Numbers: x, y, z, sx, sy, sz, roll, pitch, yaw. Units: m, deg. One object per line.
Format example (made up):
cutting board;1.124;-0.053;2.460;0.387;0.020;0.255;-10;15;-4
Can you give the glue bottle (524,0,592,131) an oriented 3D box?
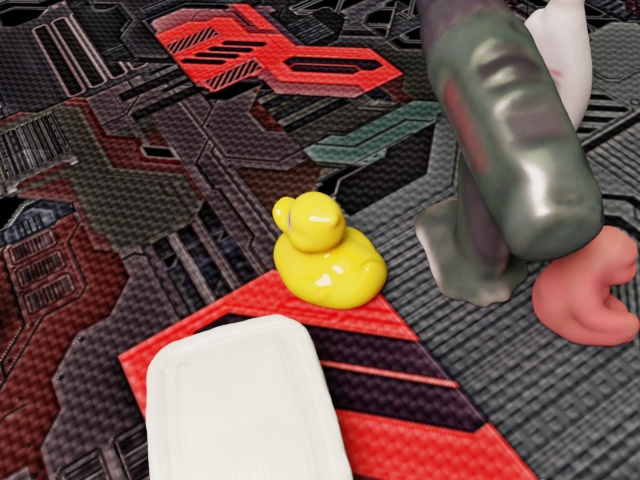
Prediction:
glue bottle;0.207;-0.168;0.504;0.078;0.173;0.037;26;60;26

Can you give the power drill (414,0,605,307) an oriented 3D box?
power drill;0.112;-0.059;0.409;0.075;0.209;0.229;-14;51;-3

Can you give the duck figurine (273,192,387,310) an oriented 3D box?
duck figurine;0.004;0.002;0.455;0.104;0.086;0.078;29;61;27

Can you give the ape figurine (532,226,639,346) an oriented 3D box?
ape figurine;0.194;0.027;0.403;0.076;0.092;0.078;9;54;15
